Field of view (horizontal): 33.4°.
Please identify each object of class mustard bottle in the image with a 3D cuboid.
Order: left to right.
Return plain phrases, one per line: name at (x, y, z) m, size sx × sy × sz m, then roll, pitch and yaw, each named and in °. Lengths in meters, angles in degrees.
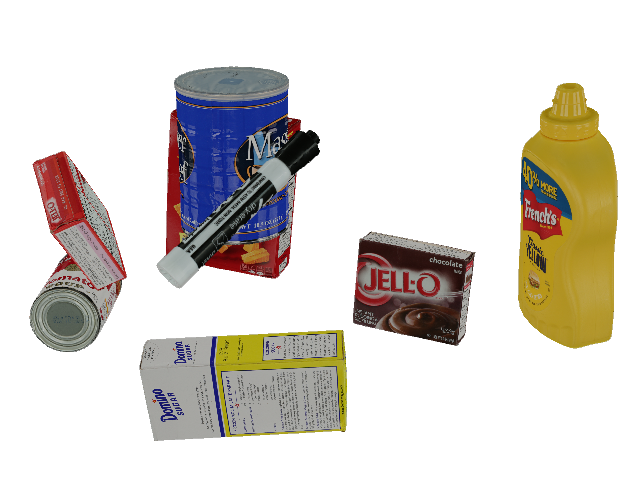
mustard bottle at (0.182, -0.023, 0.789) m, size 0.058 × 0.192 × 0.096 m, roll -10°, pitch 27°, yaw -12°

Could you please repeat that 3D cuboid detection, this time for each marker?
marker at (-0.044, -0.021, 0.607) m, size 0.121 × 0.020 × 0.020 m, roll -45°, pitch 17°, yaw -18°

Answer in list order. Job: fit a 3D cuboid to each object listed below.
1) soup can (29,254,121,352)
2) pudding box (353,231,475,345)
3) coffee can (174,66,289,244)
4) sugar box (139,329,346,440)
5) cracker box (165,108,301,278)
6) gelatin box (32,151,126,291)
soup can at (-0.236, 0.057, 1.031) m, size 0.068 × 0.068 × 0.102 m, roll 0°, pitch 20°, yaw 1°
pudding box at (0.091, 0.046, 1.052) m, size 0.114 × 0.090 × 0.039 m, roll 10°, pitch 20°, yaw 18°
coffee can at (-0.080, -0.079, 0.979) m, size 0.103 × 0.140 × 0.103 m, roll 0°, pitch 22°, yaw 0°
sugar box at (-0.065, 0.128, 0.943) m, size 0.176 × 0.093 × 0.048 m, roll -1°, pitch 36°, yaw 3°
cracker box at (-0.120, -0.066, 1.434) m, size 0.164 × 0.214 × 0.072 m, roll 11°, pitch 26°, yaw 13°
gelatin box at (-0.186, -0.015, 0.826) m, size 0.030 × 0.073 × 0.089 m, roll -24°, pitch -35°, yaw 0°
